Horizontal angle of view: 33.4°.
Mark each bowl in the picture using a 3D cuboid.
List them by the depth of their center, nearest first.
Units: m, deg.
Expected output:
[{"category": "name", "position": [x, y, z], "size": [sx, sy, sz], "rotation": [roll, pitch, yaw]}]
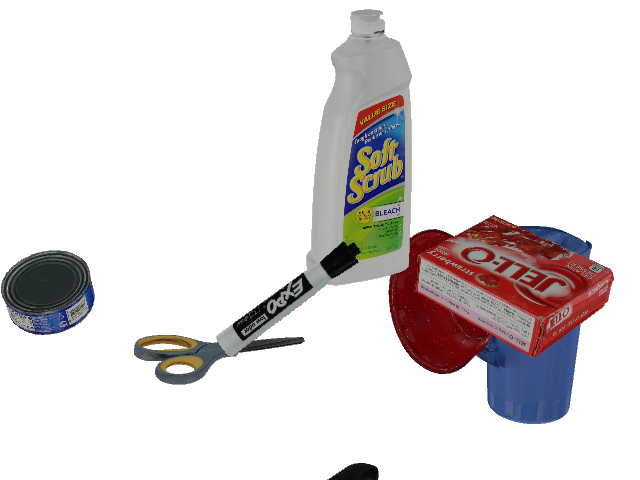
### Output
[{"category": "bowl", "position": [0.150, 0.064, 1.167], "size": [0.161, 0.162, 0.055], "rotation": [0, -8, -43]}]

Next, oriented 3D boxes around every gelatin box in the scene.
[{"category": "gelatin box", "position": [0.112, 0.023, 0.621], "size": [0.073, 0.030, 0.089], "rotation": [-26, 41, -38]}]

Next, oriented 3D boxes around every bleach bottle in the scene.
[{"category": "bleach bottle", "position": [0.036, -0.088, 1.004], "size": [0.102, 0.251, 0.068], "rotation": [-11, 24, -22]}]

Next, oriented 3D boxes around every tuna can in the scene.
[{"category": "tuna can", "position": [-0.265, 0.051, 1.042], "size": [0.086, 0.034, 0.086], "rotation": [-2, 43, 1]}]

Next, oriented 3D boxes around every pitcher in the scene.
[{"category": "pitcher", "position": [0.265, 0.111, 1.380], "size": [0.149, 0.243, 0.144], "rotation": [5, 18, 16]}]

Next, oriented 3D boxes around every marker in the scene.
[{"category": "marker", "position": [-0.022, 0.041, 0.765], "size": [0.121, 0.020, 0.020], "rotation": [-37, -3, 4]}]

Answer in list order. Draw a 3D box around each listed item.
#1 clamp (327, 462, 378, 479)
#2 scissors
[{"category": "clamp", "position": [-0.046, 0.198, 0.634], "size": [0.210, 0.036, 0.164], "rotation": [-4, 28, 1]}, {"category": "scissors", "position": [-0.106, 0.131, 1.190], "size": [0.201, 0.016, 0.096], "rotation": [3, 26, -15]}]
